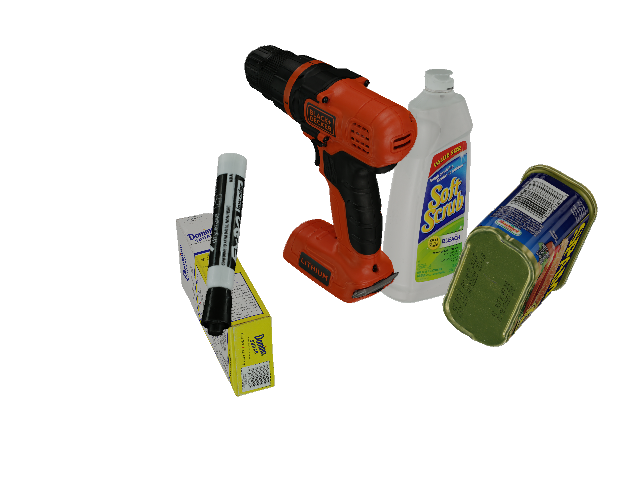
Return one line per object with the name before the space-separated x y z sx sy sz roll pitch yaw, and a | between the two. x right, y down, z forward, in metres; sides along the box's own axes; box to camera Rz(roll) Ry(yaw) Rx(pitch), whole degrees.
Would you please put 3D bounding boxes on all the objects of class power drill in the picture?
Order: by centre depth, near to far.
power drill | 0.003 -0.056 0.876 0.057 0.188 0.185 -26 41 -29

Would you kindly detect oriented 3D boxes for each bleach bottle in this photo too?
bleach bottle | 0.117 -0.062 1.178 0.102 0.251 0.068 -12 26 -30

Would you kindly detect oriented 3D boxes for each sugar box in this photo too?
sugar box | -0.094 0.058 1.041 0.048 0.093 0.176 -12 40 -16

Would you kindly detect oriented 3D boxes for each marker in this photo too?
marker | -0.061 0.002 0.674 0.020 0.121 0.020 3 -23 1

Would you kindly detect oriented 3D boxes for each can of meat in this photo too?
can of meat | 0.133 0.013 0.721 0.057 0.102 0.083 34 49 20
